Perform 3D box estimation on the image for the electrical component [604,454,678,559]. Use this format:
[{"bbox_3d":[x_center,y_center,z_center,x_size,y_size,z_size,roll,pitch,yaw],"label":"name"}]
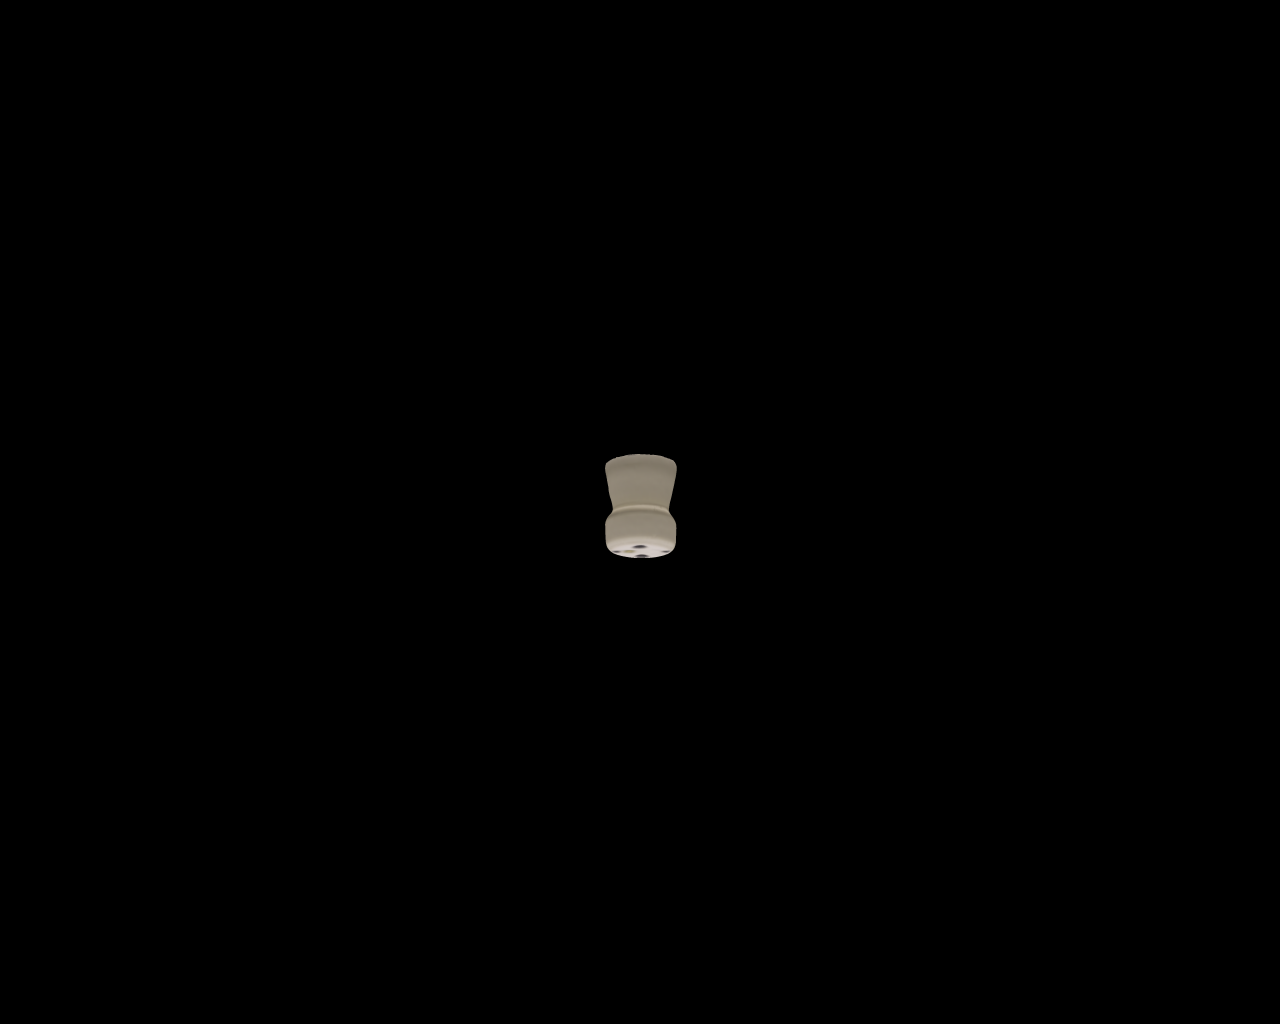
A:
[{"bbox_3d":[0.001,-0.003,0.650,0.045,0.055,0.045,0,-15,0],"label":"electrical component"}]
